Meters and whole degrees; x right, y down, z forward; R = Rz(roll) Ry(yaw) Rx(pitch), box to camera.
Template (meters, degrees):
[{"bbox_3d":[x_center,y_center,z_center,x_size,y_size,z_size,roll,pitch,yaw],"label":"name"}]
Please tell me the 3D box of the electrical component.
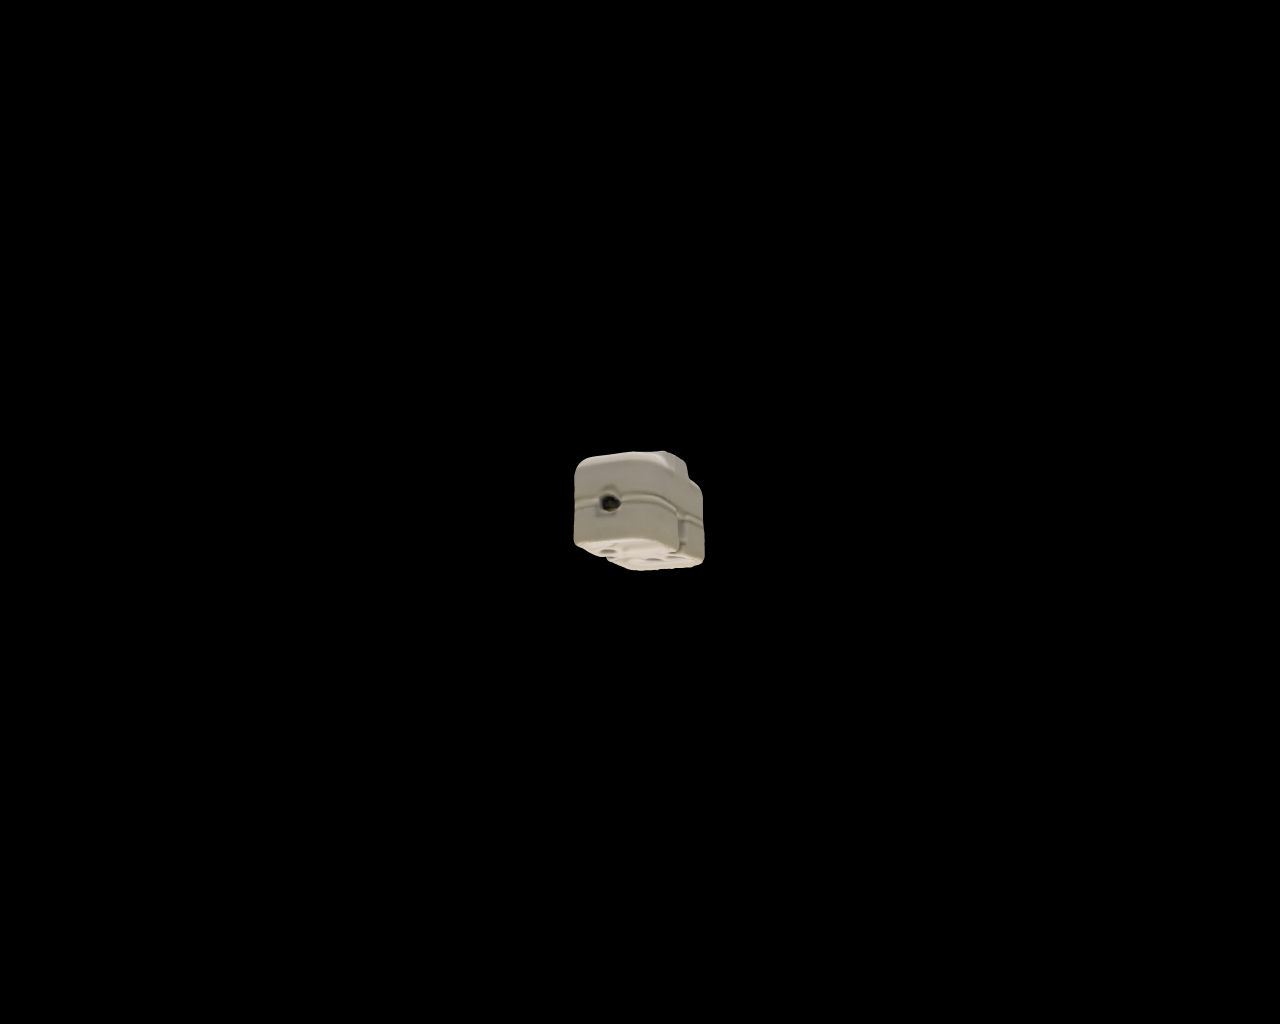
[{"bbox_3d":[0.001,-0.003,0.650,0.054,0.059,0.095,-6,-15,23],"label":"electrical component"}]
